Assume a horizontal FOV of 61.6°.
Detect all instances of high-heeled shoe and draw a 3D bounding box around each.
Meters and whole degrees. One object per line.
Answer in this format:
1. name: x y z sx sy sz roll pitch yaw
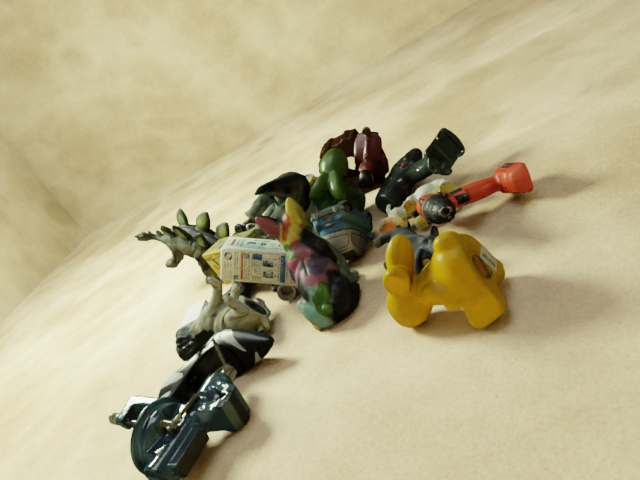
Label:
1. high-heeled shoe: -0.196 0.245 0.966 0.249 0.086 0.145 -26 23 34

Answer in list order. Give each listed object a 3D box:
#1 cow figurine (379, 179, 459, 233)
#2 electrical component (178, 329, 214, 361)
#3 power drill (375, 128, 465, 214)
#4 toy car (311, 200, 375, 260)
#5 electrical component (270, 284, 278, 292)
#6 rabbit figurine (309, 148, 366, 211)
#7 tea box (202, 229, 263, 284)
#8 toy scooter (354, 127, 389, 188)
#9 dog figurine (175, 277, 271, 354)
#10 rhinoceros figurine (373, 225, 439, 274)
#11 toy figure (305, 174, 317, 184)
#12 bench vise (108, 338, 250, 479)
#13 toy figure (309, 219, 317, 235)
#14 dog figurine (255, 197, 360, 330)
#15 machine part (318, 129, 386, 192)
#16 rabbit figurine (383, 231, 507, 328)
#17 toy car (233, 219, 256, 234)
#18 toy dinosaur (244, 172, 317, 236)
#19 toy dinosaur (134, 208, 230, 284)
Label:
1. cow figurine: 0.192 -0.066 1.083 0.167 0.068 0.098 -27 16 7
2. electrical component: -0.239 0.201 1.017 0.063 0.021 0.094 -46 -5 21
3. power drill: 0.221 -0.168 1.197 0.232 0.086 0.207 -52 16 -31
4. toy car: 0.052 -0.011 1.111 0.109 0.161 0.103 -19 69 19
5. electrical component: -0.081 0.068 1.219 0.102 0.045 0.078 -38 20 -9
6. rabbit figurine: 0.027 -0.122 1.239 0.121 0.170 0.159 0 22 19
7. tea box: -0.187 0.041 1.248 0.170 0.098 0.068 -17 25 50
8. toy scooter: 0.117 -0.192 1.245 0.075 0.135 0.184 -2 8 14
9. dog figurine: -0.200 0.194 1.099 0.173 0.121 0.190 36 100 43
10. rhinoceros figurine: 0.171 0.023 0.933 0.112 0.073 0.190 -27 18 -12
11. toy figure: -0.057 -0.110 1.521 0.082 0.089 0.180 17 62 48
12. bench vise: -0.244 0.285 0.879 0.241 0.128 0.224 -3 46 30
13. toy figure: -0.002 -0.005 1.251 0.064 0.057 0.155 -40 25 9
14. dog figurine: -0.027 0.033 0.986 0.108 0.219 0.192 -31 21 17
15. machine part: 0.084 -0.194 1.377 0.179 0.179 0.056 -22 27 27
16. rabbit figurine: 0.158 0.070 0.771 0.173 0.162 0.122 -39 26 39
17. toy car: -0.220 -0.012 1.520 0.089 0.053 0.202 -30 -5 -39
18. toy dinosaur: -0.076 -0.095 1.270 0.192 0.131 0.404 -60 -3 -15
19. toy dinosaur: -0.294 0.022 1.419 0.472 0.198 0.105 11 52 16
